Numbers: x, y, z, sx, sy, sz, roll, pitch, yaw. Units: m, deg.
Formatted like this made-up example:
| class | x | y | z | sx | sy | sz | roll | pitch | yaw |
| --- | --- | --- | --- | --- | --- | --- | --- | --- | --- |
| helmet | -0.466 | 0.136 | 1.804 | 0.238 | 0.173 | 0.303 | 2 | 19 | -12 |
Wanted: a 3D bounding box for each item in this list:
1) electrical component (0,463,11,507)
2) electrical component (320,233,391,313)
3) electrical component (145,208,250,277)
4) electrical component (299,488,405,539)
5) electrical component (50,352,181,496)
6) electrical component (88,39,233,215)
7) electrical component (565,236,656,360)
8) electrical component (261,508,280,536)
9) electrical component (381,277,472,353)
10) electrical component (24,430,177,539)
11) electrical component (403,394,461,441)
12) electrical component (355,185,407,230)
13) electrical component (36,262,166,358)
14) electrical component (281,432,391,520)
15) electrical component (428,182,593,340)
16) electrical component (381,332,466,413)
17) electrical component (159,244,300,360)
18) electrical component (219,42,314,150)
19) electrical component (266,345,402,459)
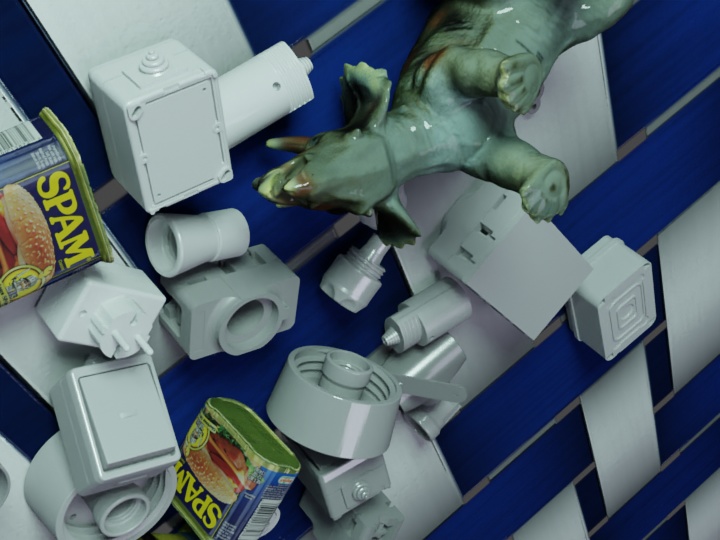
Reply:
| class | x | y | z | sx | sy | sz | roll | pitch | yaw |
| --- | --- | --- | --- | --- | --- | --- | --- | --- | --- |
| electrical component | -0.286 | 0.139 | 0.698 | 0.099 | 0.064 | 0.099 | -25 | 136 | -26 |
| electrical component | 0.000 | 0.000 | 0.865 | 0.062 | 0.043 | 0.043 | -54 | 141 | 4 |
| electrical component | -0.110 | -0.022 | 0.747 | 0.065 | 0.044 | 0.044 | -13 | 130 | -42 |
| electrical component | -0.010 | 0.229 | 1.011 | 0.050 | 0.089 | 0.055 | -1 | 122 | -42 |
| electrical component | -0.172 | 0.100 | 0.750 | 0.062 | 0.096 | 0.061 | -10 | 165 | -35 |
| electrical component | -0.123 | -0.095 | 0.655 | 0.062 | 0.061 | 0.096 | -27 | 137 | -25 |
| electrical component | 0.258 | 0.029 | 1.119 | 0.078 | 0.057 | 0.113 | -38 | 140 | -12 |
| electrical component | -0.098 | 0.197 | 0.921 | 0.044 | 0.065 | 0.044 | -25 | 136 | -26 |
| electrical component | 0.054 | 0.044 | 0.952 | 0.081 | 0.043 | 0.043 | -30 | 138 | -21 |
| electrical component | -0.190 | 0.166 | 0.812 | 0.108 | 0.060 | 0.108 | -25 | 136 | -27 |
| electrical component | 0.071 | 0.138 | 1.052 | 0.046 | 0.040 | 0.040 | -43 | 142 | -15 |
| electrical component | 0.016 | -0.052 | 0.837 | 0.048 | 0.048 | 0.062 | -41 | 147 | -9 |
| electrical component | -0.163 | 0.033 | 0.713 | 0.066 | 0.077 | 0.047 | 17 | 110 | -49 |
| electrical component | -0.019 | 0.165 | 0.937 | 0.062 | 0.096 | 0.061 | -27 | 125 | -18 |
| electrical component | 0.135 | -0.011 | 0.967 | 0.089 | 0.062 | 0.150 | -50 | 141 | 3 |
| electrical component | 0.060 | 0.100 | 1.004 | 0.077 | 0.044 | 0.079 | -39 | 141 | -10 |
| electrical component | -0.094 | 0.025 | 0.788 | 0.089 | 0.056 | 0.050 | -17 | 132 | -33 |
| electrical component | -0.066 | -0.116 | 0.705 | 0.081 | 0.043 | 0.043 | -34 | 139 | -18 |
| electrical component | -0.017 | 0.101 | 0.887 | 0.108 | 0.108 | 0.060 | 1 | 115 | -44 |
